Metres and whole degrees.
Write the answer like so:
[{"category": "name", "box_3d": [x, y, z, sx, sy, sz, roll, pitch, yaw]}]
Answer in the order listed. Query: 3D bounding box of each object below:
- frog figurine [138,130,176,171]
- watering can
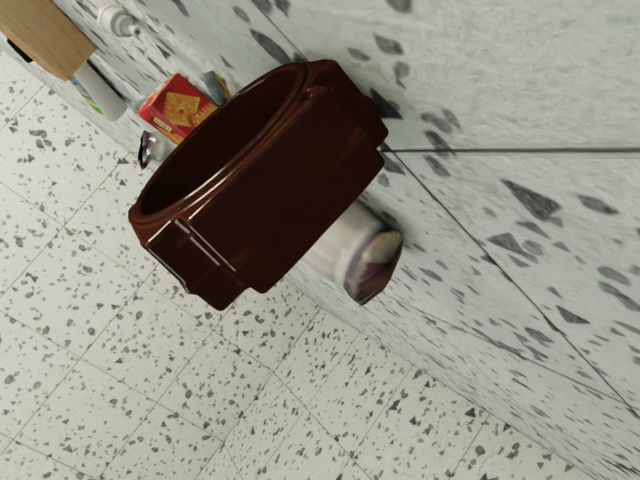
[{"category": "frog figurine", "box_3d": [-0.339, -0.204, 1.210, 0.159, 0.123, 0.137, 2, 177, -27]}, {"category": "watering can", "box_3d": [0.002, -0.034, 0.667, 0.226, 0.105, 0.341, 37, 163, 21]}]
